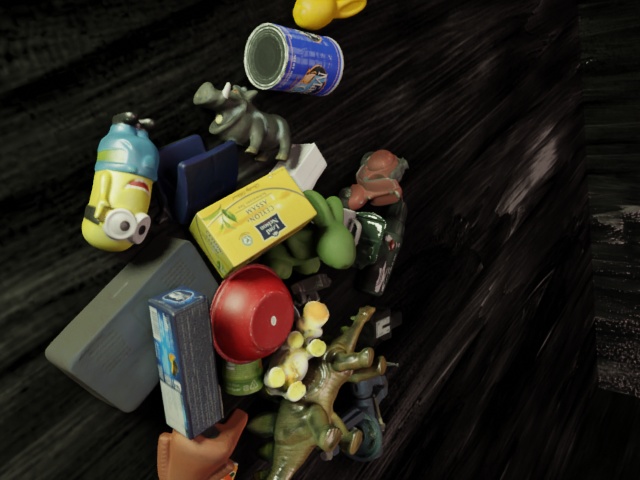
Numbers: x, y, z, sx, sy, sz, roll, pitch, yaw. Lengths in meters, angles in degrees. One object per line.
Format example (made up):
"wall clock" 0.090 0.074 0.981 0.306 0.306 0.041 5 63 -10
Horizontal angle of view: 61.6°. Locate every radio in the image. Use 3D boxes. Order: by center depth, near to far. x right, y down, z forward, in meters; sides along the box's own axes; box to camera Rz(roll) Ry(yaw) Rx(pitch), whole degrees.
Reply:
"radio" -0.246 0.115 0.756 0.229 0.073 0.131 -52 132 -29

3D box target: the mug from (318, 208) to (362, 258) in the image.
"mug" 0.028 -0.010 1.037 0.081 0.110 0.107 0 108 -59

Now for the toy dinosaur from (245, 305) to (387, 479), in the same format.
"toy dinosaur" -0.024 0.305 0.941 0.471 0.199 0.105 -59 135 -26

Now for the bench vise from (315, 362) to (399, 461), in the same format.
"bench vise" 0.070 0.372 1.121 0.240 0.129 0.223 -14 108 -55

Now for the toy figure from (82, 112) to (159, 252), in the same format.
"toy figure" -0.260 -0.074 0.709 0.082 0.089 0.180 10 78 -35

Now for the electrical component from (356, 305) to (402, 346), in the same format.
"electrical component" 0.136 0.189 1.227 0.119 0.048 0.074 -19 110 -47

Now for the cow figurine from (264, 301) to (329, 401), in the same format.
"cow figurine" -0.039 0.186 0.915 0.068 0.098 0.167 31 67 -9

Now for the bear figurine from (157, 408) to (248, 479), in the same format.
"bear figurine" -0.203 0.353 0.823 0.120 0.132 0.195 24 106 -7

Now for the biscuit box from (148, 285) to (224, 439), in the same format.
"biscuit box" -0.182 0.167 0.736 0.063 0.059 0.202 -24 120 -46

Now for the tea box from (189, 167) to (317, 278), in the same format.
"tea box" -0.101 -0.029 0.822 0.169 0.068 0.098 -36 87 -33

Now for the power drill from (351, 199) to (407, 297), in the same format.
"power drill" 0.121 0.000 1.141 0.207 0.086 0.232 33 74 -72

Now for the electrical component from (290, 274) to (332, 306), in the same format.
"electrical component" -0.020 0.096 1.013 0.102 0.078 0.045 27 45 -77

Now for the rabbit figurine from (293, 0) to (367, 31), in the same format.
"rabbit figurine" 0.006 -0.457 0.962 0.162 0.122 0.173 9 103 -59

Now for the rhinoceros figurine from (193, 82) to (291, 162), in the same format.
"rhinoceros figurine" -0.117 -0.188 0.862 0.190 0.073 0.112 16 84 -49

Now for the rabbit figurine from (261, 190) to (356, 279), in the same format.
"rabbit figurine" -0.002 -0.003 0.946 0.121 0.170 0.159 9 89 -50

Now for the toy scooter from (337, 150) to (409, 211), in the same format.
"toy scooter" 0.128 -0.123 1.109 0.184 0.135 0.075 -52 129 -33

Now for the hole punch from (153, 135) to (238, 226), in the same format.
"hole punch" -0.178 -0.088 0.797 0.142 0.092 0.115 -39 127 -43
